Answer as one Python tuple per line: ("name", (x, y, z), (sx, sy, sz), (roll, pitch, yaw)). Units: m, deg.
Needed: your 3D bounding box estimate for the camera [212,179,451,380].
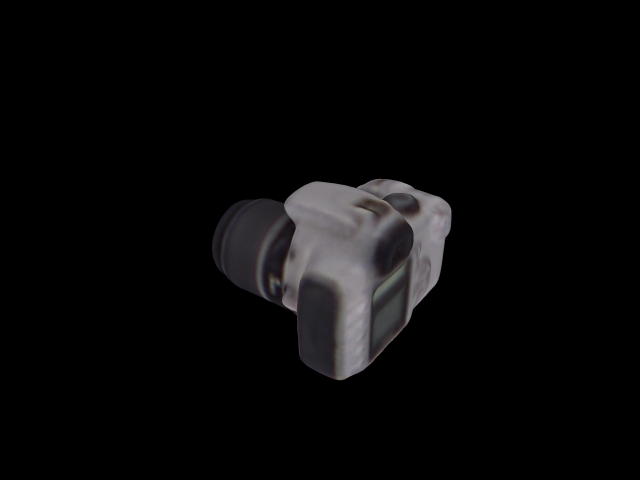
("camera", (0.004, 0.001, 0.400), (0.136, 0.101, 0.143), (20, 36, 29))
